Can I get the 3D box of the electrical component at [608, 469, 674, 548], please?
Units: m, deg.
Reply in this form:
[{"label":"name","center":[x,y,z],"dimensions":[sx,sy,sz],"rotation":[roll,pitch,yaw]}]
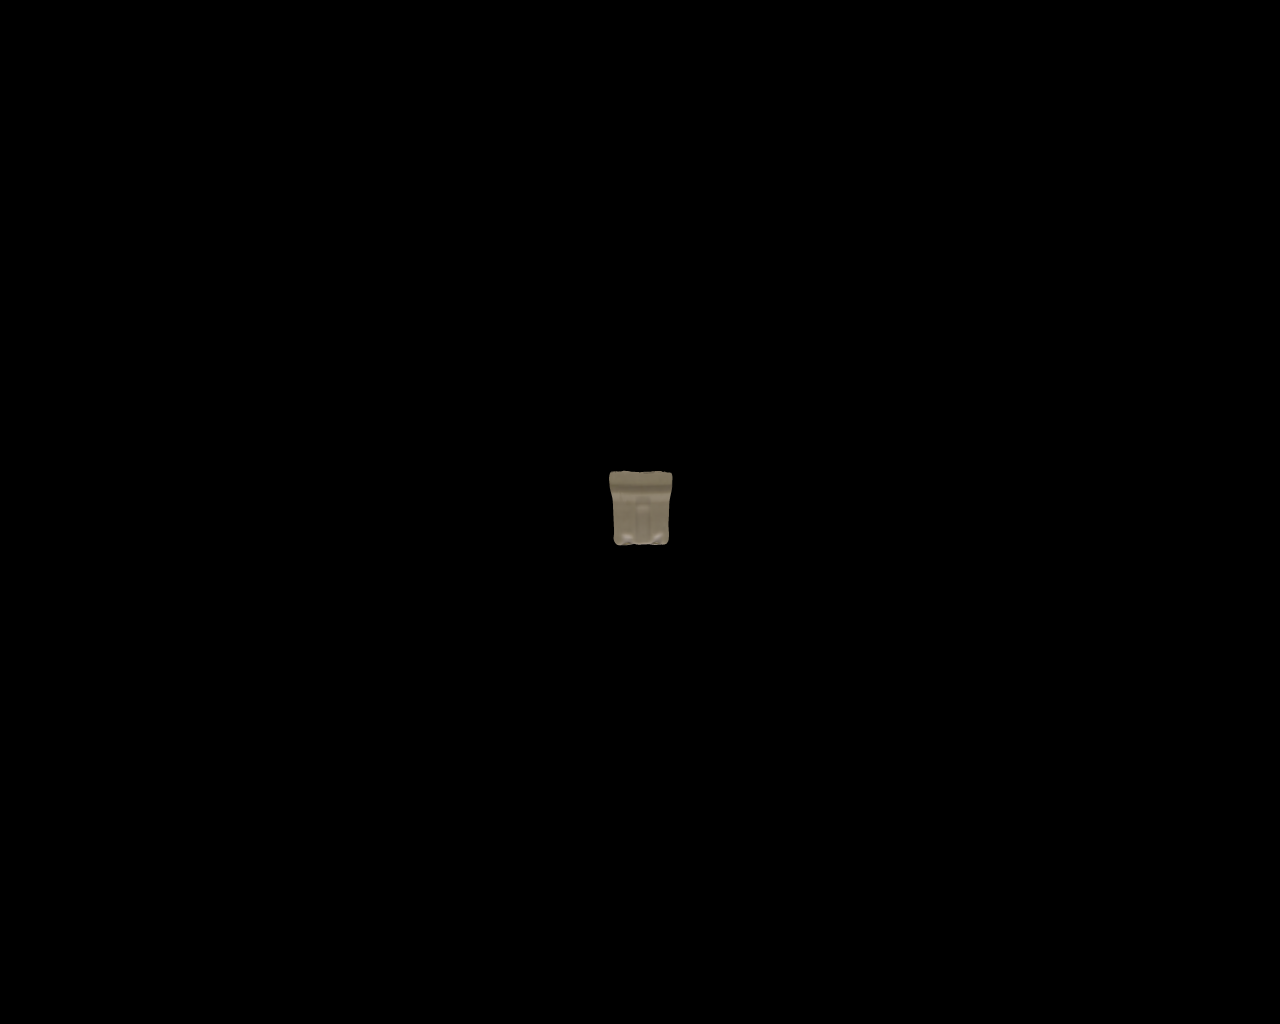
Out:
[{"label":"electrical component","center":[0.001,-0.003,0.650],"dimensions":[0.040,0.046,0.040],"rotation":[0,4,0]}]
